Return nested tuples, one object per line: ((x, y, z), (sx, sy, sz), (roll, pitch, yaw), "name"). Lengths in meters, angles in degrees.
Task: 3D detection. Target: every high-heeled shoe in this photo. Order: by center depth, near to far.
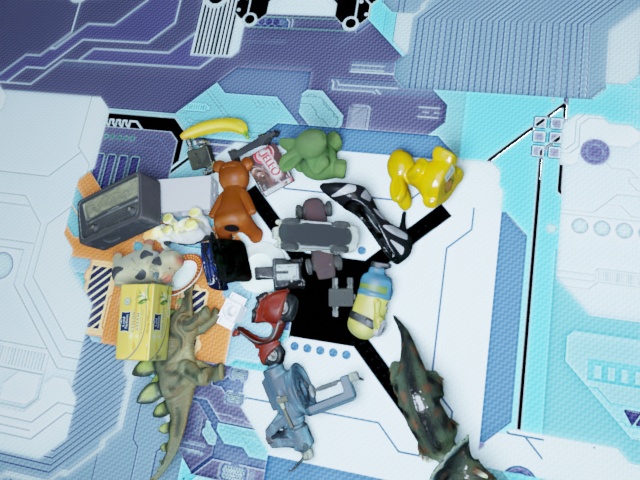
((0.102, -0.038, 1.251), (0.249, 0.086, 0.145), (19, 62, -3), "high-heeled shoe")

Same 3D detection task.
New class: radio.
((-0.504, -0.067, 1.346), (0.230, 0.073, 0.131), (-21, 66, 25), "radio")

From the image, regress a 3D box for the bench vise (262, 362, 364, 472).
((-0.017, 0.358, 1.173), (0.241, 0.128, 0.223), (-24, 73, 11), "bench vise")

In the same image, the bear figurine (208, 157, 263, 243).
((-0.210, -0.100, 1.333), (0.120, 0.131, 0.196), (-8, 58, 7), "bear figurine")

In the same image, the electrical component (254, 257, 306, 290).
((-0.095, 0.082, 1.274), (0.119, 0.047, 0.075), (-6, 76, -8), "electrical component")

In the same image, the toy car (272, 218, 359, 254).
((-0.010, -0.009, 1.237), (0.202, 0.056, 0.073), (4, 82, -4), "toy car")

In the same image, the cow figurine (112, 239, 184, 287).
((-0.417, 0.069, 1.299), (0.195, 0.085, 0.127), (-17, 52, 17), "cow figurine")

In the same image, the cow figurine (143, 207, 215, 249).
((-0.352, -0.018, 1.343), (0.167, 0.098, 0.068), (-12, 55, 18), "cow figurine")

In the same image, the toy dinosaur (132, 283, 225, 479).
((-0.328, 0.305, 1.249), (0.199, 0.105, 0.471), (-11, 63, 16), "toy dinosaur")

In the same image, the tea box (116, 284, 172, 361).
((-0.397, 0.185, 1.214), (0.098, 0.068, 0.169), (-5, 79, 22), "tea box")

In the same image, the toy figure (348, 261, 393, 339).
((0.118, 0.136, 1.223), (0.089, 0.082, 0.180), (6, 85, 30), "toy figure")

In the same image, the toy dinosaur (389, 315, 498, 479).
((0.217, 0.341, 1.098), (0.131, 0.192, 0.405), (-27, 75, 1), "toy dinosaur")

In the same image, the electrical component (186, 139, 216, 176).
((-0.305, -0.215, 1.386), (0.078, 0.045, 0.102), (-8, 99, 12), "electrical component")

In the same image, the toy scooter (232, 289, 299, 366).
((-0.132, 0.195, 1.256), (0.135, 0.075, 0.183), (14, 84, 13), "toy scooter")

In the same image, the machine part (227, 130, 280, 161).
((-0.168, -0.242, 1.372), (0.139, 0.084, 0.039), (-26, 104, 12), "machine part")

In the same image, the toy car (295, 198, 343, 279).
((-0.003, -0.004, 1.290), (0.089, 0.053, 0.202), (-9, 77, -11), "toy car")

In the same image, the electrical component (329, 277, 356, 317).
((0.052, 0.133, 1.257), (0.063, 0.021, 0.094), (1, 92, 3), "electrical component")

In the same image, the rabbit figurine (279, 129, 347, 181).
((-0.021, -0.219, 1.285), (0.159, 0.170, 0.121), (-3, 76, 9), "rabbit figurine")

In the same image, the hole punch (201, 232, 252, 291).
((-0.239, 0.060, 1.282), (0.092, 0.115, 0.142), (-21, 72, 33), "hole punch")

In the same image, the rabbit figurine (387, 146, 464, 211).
((0.229, -0.147, 1.270), (0.173, 0.121, 0.162), (32, 93, 29), "rabbit figurine")
